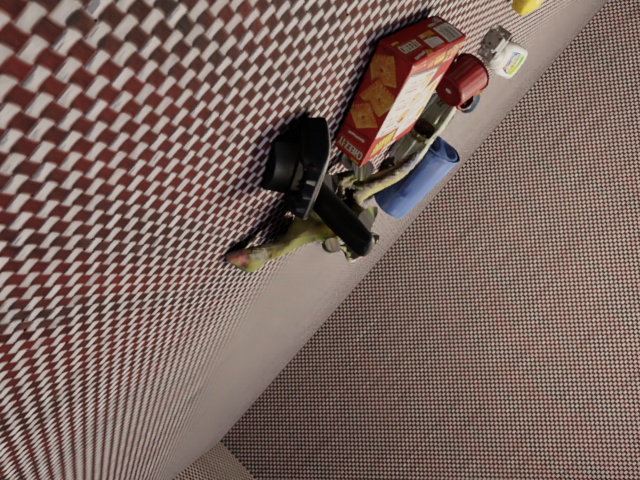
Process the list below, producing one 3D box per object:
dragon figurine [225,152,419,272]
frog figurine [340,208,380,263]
[{"bbox_3d":[0.003,-0.048,0.956,0.416,0.122,0.240,-31,-175,-41],"label":"dragon figurine"},{"bbox_3d":[0.086,-0.036,1.367,0.163,0.122,0.134,-93,-158,-53],"label":"frog figurine"}]
